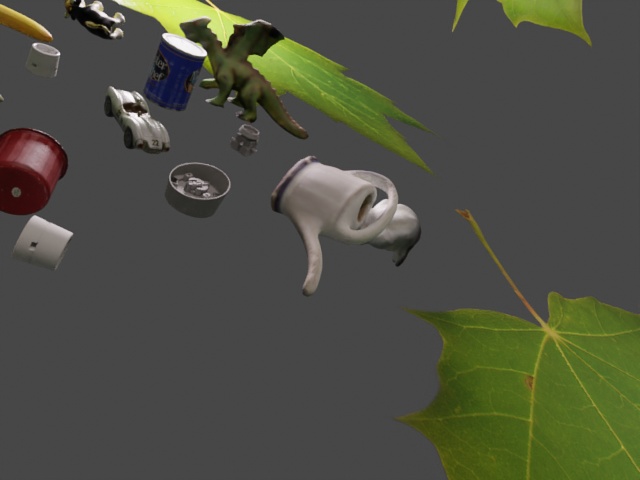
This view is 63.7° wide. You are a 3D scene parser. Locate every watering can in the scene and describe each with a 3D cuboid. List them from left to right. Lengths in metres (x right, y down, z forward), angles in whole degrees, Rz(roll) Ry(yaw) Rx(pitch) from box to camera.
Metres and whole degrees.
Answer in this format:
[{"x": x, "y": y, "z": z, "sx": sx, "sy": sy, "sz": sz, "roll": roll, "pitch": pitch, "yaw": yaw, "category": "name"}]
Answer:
[{"x": 0.003, "y": -0.048, "z": 0.958, "sx": 0.226, "sy": 0.101, "sz": 0.354, "roll": 25, "pitch": 45, "yaw": 23, "category": "watering can"}]

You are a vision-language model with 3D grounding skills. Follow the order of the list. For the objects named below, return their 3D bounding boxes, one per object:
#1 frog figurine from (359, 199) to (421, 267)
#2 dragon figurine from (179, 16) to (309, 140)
[{"x": 0.125, "y": -0.035, "z": 1.065, "sx": 0.158, "sy": 0.120, "sz": 0.141, "roll": 35, "pitch": 44, "yaw": -16, "category": "frog figurine"}, {"x": -0.175, "y": -0.445, "z": 1.341, "sx": 0.409, "sy": 0.239, "sz": 0.124, "roll": 22, "pitch": 22, "yaw": -12, "category": "dragon figurine"}]
